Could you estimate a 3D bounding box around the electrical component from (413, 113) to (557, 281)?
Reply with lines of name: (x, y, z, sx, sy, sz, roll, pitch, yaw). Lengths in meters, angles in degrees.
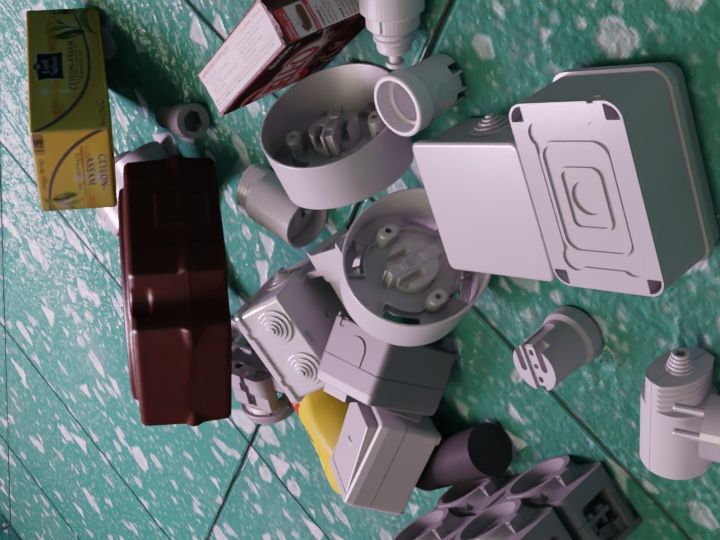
electrical component: (0.089, -0.046, 0.655, 0.100, 0.048, 0.099, 8, 125, 51)

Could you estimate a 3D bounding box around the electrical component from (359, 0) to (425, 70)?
electrical component: (0.020, -0.160, 0.655, 0.040, 0.040, 0.078, 30, 140, 36)

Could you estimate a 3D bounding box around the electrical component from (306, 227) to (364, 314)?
electrical component: (0.000, 0.000, 0.826, 0.081, 0.042, 0.063, -14, 108, 58)

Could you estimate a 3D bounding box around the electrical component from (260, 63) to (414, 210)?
electrical component: (-0.014, -0.087, 0.717, 0.099, 0.099, 0.064, 17, 138, 46)

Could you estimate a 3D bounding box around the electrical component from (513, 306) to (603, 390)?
electrical component: (0.127, 0.051, 0.694, 0.040, 0.046, 0.040, 35, 143, 32)

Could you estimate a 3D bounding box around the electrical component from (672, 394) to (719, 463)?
electrical component: (0.209, 0.089, 0.591, 0.074, 0.052, 0.138, 10, 128, 27)

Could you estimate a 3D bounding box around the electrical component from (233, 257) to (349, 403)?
electrical component: (-0.042, 0.044, 0.867, 0.048, 0.099, 0.099, -27, 103, 33)

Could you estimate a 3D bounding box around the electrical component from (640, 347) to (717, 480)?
electrical component: (0.189, 0.080, 0.637, 0.043, 0.043, 0.081, 26, 137, 40)

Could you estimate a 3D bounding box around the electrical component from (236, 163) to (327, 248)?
electrical component: (-0.070, -0.055, 0.871, 0.081, 0.043, 0.043, 33, 142, 34)

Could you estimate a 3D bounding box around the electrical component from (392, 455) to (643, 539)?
electrical component: (0.103, 0.199, 0.804, 0.060, 0.105, 0.186, 58, 149, -2)

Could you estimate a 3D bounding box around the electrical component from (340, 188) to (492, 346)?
electrical component: (0.036, 0.000, 0.728, 0.099, 0.099, 0.064, 47, 154, 16)

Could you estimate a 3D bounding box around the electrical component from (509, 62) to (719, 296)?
electrical component: (0.138, -0.050, 0.576, 0.078, 0.057, 0.113, 8, 125, 51)

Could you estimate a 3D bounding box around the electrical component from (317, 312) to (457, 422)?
electrical component: (0.023, 0.076, 0.818, 0.062, 0.096, 0.061, 22, 94, 43)

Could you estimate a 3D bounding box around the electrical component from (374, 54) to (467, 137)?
electrical component: (0.038, -0.110, 0.668, 0.040, 0.046, 0.040, 34, 142, 32)

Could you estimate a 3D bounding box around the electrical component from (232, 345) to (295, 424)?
electrical component: (-0.091, 0.110, 1.035, 0.078, 0.058, 0.057, 14, 129, 35)

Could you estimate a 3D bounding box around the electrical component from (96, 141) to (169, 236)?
electrical component: (-0.228, -0.091, 1.047, 0.073, 0.052, 0.138, 56, 149, 2)

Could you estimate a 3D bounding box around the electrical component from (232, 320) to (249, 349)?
electrical component: (-0.137, 0.081, 1.078, 0.055, 0.055, 0.047, 29, 135, 38)

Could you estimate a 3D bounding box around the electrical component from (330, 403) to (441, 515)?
electrical component: (0.013, 0.150, 0.871, 0.096, 0.061, 0.061, -66, 22, 19)
